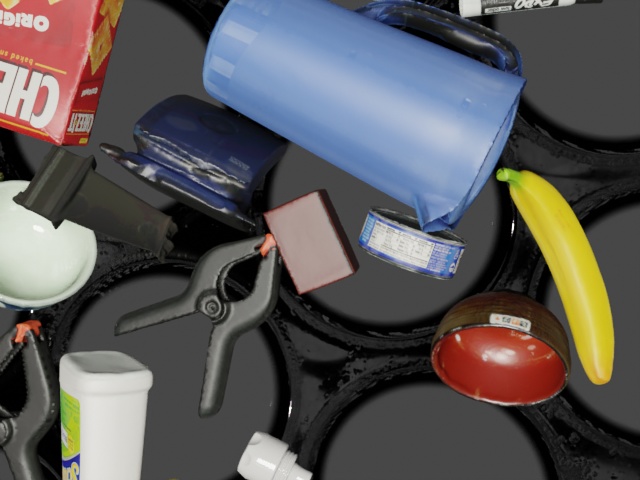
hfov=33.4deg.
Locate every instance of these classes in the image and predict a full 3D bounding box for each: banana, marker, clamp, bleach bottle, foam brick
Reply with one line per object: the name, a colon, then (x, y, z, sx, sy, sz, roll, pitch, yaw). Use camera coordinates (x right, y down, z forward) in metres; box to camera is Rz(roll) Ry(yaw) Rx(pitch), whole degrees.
banana: (0.198, 0.020, 0.874, 0.037, 0.069, 0.198, -20, 101, 48)
marker: (0.175, -0.198, 0.873, 0.121, 0.020, 0.020, -6, 94, 0)
clamp: (-0.281, 0.178, 0.969, 0.164, 0.036, 0.210, 24, 97, 5)
bleach bottle: (-0.192, 0.229, 0.930, 0.068, 0.103, 0.251, 0, 97, -28)
clamp: (-0.086, 0.069, 0.931, 0.171, 0.039, 0.120, -41, 89, 12)
foam brick: (-0.006, 0.001, 0.907, 0.051, 0.053, 0.078, -24, 90, 9)

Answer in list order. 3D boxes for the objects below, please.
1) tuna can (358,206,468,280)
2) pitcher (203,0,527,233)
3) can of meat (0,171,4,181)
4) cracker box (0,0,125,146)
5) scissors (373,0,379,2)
tuna can: (0.076, 0.002, 0.878, 0.086, 0.086, 0.034, 20, 99, 6)
pitcher: (0.038, -0.125, 0.861, 0.243, 0.149, 0.145, 27, 113, 8)
can of meat: (-0.330, -0.067, 0.924, 0.057, 0.102, 0.084, -44, 90, 8)
cracker box: (-0.258, -0.205, 0.916, 0.164, 0.072, 0.214, 18, 98, 7)
scissors: (0.057, -0.283, 0.871, 0.096, 0.016, 0.202, 29, 112, -3)
